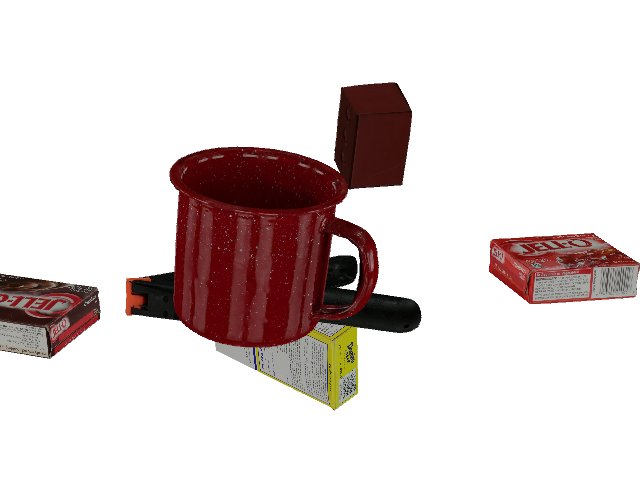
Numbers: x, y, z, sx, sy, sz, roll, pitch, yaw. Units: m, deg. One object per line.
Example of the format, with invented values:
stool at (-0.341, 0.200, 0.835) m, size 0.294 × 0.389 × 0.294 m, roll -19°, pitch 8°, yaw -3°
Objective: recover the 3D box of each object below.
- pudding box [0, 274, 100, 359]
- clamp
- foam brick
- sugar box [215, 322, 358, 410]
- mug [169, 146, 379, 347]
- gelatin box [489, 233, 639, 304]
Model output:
pudding box at (-0.275, 0.069, 0.990) m, size 0.114 × 0.039 × 0.090 m, roll 5°, pitch 20°, yaw 18°
clamp at (-0.037, 0.042, 0.800) m, size 0.209 × 0.036 × 0.165 m, roll -2°, pitch 11°, yaw -22°
foam brick at (0.045, -0.092, 0.936) m, size 0.051 × 0.078 × 0.053 m, roll -4°, pitch 36°, yaw -13°
sugar box at (-0.040, 0.104, 1.146) m, size 0.176 × 0.093 × 0.048 m, roll 24°, pitch 38°, yaw 36°
mug at (-0.025, 0.007, 0.564) m, size 0.117 × 0.081 × 0.093 m, roll 15°, pitch 25°, yaw 18°
gelatin box at (0.180, 0.019, 0.798) m, size 0.089 × 0.030 × 0.073 m, roll -3°, pitch 18°, yaw -13°
